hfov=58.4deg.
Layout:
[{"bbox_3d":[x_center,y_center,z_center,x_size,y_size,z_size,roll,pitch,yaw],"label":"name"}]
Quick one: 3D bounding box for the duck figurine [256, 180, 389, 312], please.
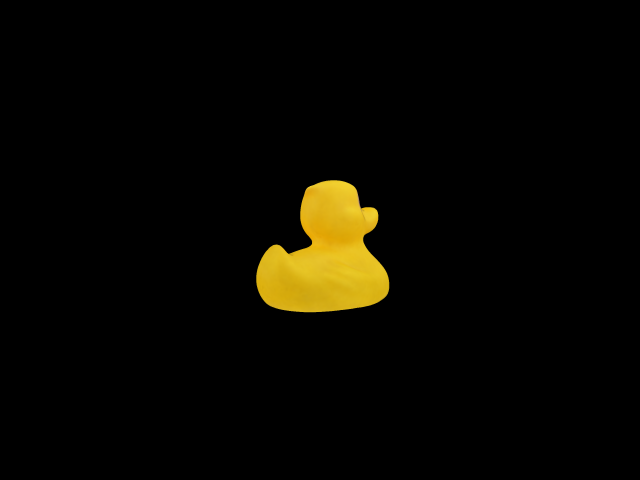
[{"bbox_3d":[0.004,0.001,0.400,0.105,0.086,0.077,-5,8,-40],"label":"duck figurine"}]
